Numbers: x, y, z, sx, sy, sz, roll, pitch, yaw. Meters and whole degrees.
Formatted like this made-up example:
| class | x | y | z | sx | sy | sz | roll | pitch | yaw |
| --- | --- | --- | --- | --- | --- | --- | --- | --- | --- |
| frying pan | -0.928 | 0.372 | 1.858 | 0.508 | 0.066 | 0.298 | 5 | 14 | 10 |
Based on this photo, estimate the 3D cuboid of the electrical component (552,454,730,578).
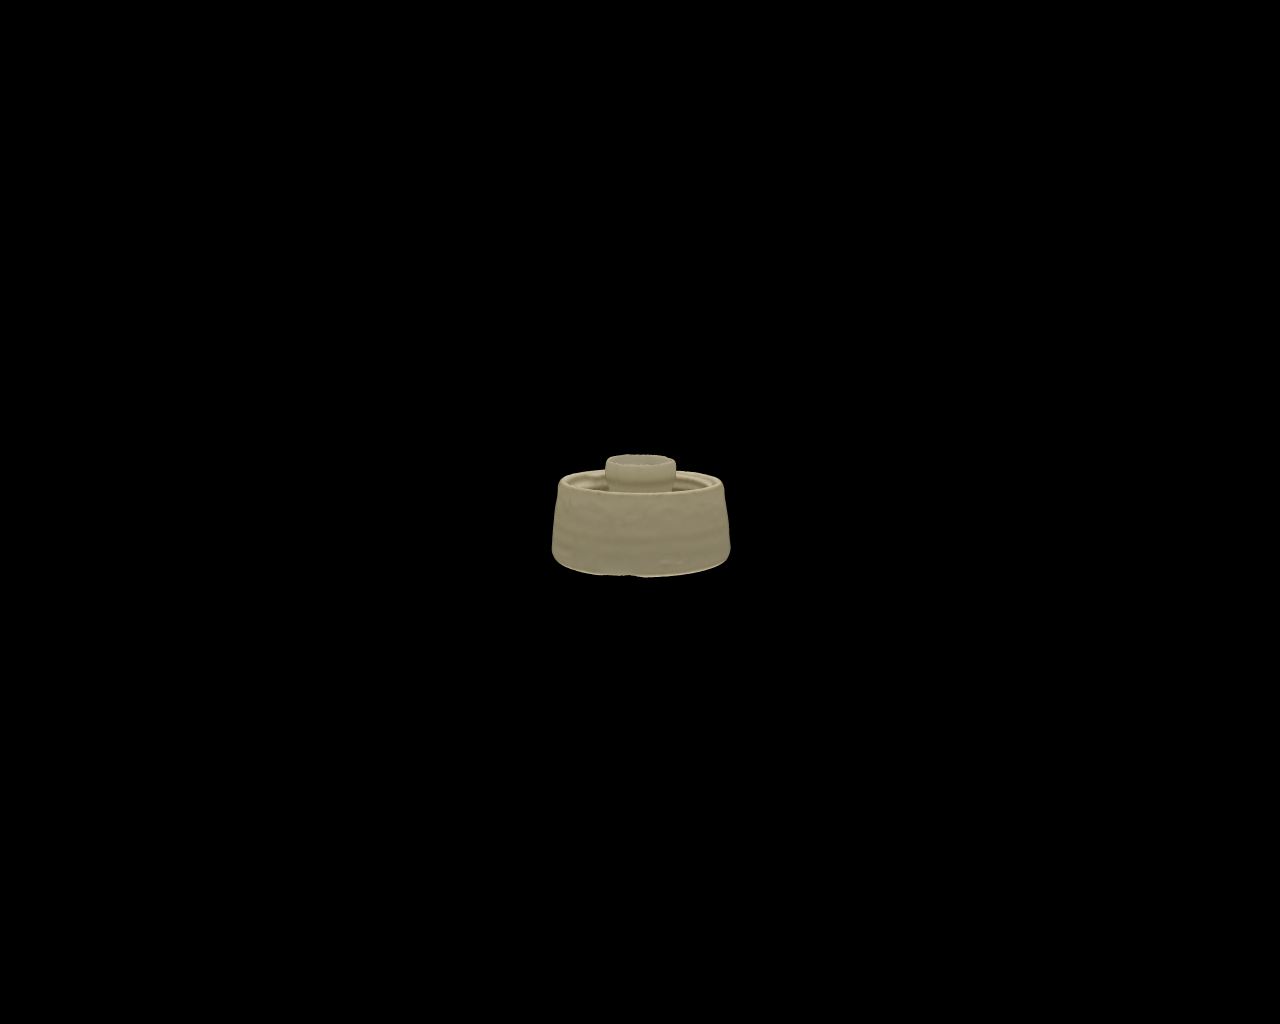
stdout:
| class | x | y | z | sx | sy | sz | roll | pitch | yaw |
| --- | --- | --- | --- | --- | --- | --- | --- | --- | --- |
| electrical component | 0.001 | -0.003 | 0.650 | 0.108 | 0.060 | 0.108 | 0 | 11 | 0 |
